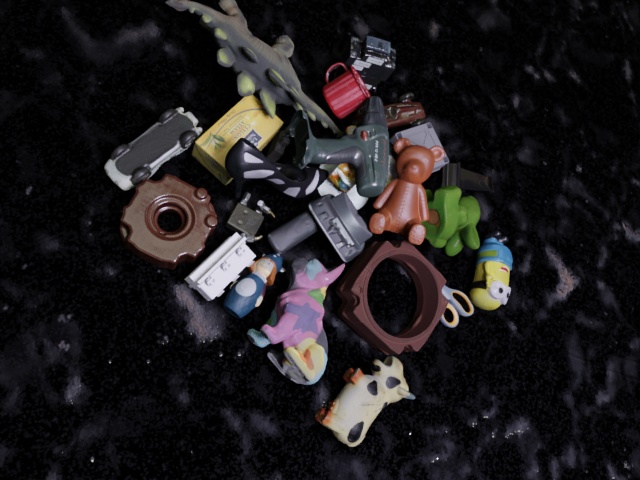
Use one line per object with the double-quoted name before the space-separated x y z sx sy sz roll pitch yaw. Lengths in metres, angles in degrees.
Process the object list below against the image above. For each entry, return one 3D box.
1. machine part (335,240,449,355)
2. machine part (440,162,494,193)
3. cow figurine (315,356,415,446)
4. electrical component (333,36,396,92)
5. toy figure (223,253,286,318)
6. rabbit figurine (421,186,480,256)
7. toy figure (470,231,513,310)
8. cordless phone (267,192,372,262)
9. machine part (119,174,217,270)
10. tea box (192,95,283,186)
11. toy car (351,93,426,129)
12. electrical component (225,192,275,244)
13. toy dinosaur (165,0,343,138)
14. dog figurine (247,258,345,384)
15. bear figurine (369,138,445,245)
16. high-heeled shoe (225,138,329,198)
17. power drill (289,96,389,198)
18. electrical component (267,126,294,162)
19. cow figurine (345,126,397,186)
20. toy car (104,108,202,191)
"machine part" 0.150 0.115 1.096 0.201 0.087 0.201 44 69 -13
"machine part" 0.352 -0.144 1.287 0.139 0.039 0.084 12 66 -16
"cow figurine" 0.096 0.306 1.038 0.127 0.085 0.195 43 68 -7
"electrical component" 0.105 -0.400 1.212 0.115 0.134 0.058 8 72 -20
"toy figure" -0.122 0.080 1.033 0.064 0.058 0.154 43 64 -11
"rabbit figurine" 0.308 -0.049 1.205 0.170 0.121 0.159 -10 83 -38
"toy figure" 0.390 0.072 1.218 0.082 0.089 0.180 18 61 -11
"cordless phone" -0.002 -0.003 1.086 0.184 0.089 0.146 -32 91 -23
"machine part" -0.282 -0.035 1.006 0.179 0.056 0.179 5 74 -18
"tea box" -0.167 -0.206 1.091 0.098 0.068 0.169 41 64 -5
"toy car" 0.164 -0.288 1.249 0.202 0.053 0.089 -17 79 -23
"electrical component" -0.141 -0.039 1.066 0.078 0.045 0.102 36 66 -10
"toy dinosaur" -0.104 -0.338 1.096 0.471 0.105 0.199 25 40 -38
"dog figurine" -0.018 0.141 1.031 0.191 0.108 0.219 46 62 -3
"bear figurine" 0.182 -0.104 1.098 0.120 0.132 0.195 18 106 5
"high-heeled shoe" -0.074 -0.153 1.053 0.249 0.145 0.086 -18 54 -32
"power drill" 0.044 -0.200 1.067 0.207 0.086 0.232 6 68 -29
"electrical component" -0.087 -0.194 1.107 0.021 0.094 0.063 29 53 -21
"cow figurine" 0.130 -0.191 1.171 0.098 0.068 0.167 -34 99 2
"toy car" -0.317 -0.176 1.027 0.202 0.056 0.073 -43 91 -18
